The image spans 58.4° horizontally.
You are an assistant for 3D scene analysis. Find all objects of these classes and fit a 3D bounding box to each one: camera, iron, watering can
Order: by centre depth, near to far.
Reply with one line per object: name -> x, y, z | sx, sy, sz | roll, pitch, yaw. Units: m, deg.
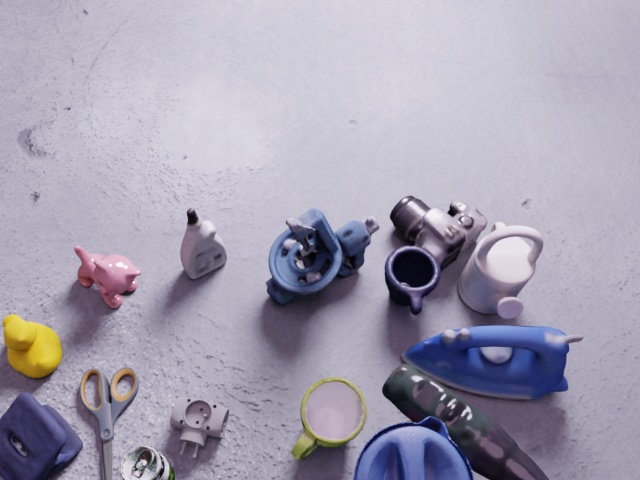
iron -> 0.263, 0.167, 0.881 | 0.258, 0.141, 0.118 | 4, 58, -1
watering can -> 0.298, 0.044, 0.928 | 0.101, 0.194, 0.172 | -13, 60, -11
camera -> 0.204, -0.030, 1.022 | 0.143, 0.101, 0.136 | -35, 67, -22

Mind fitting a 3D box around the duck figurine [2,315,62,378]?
duck figurine -> -0.449, 0.158, 0.879 | 0.078, 0.086, 0.104 | -37, 67, -22

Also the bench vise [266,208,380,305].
bench vise -> -0.001, -0.004, 0.924 | 0.121, 0.220, 0.208 | 36, 63, 18

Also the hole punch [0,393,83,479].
hole punch -> -0.405, 0.286, 0.800 | 0.108, 0.091, 0.101 | 37, 64, 18

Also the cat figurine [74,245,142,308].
cat figurine -> -0.348, 0.050, 0.931 | 0.127, 0.118, 0.067 | 31, 62, 15

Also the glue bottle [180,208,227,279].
glue bottle -> -0.197, 0.000, 0.938 | 0.078, 0.173, 0.037 | -28, 64, -18

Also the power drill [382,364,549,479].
power drill -> 0.178, 0.272, 0.773 | 0.229, 0.208, 0.076 | 39, 64, 19

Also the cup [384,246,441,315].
cup -> 0.149, 0.082, 0.954 | 0.091, 0.095, 0.117 | -1, 59, -4
